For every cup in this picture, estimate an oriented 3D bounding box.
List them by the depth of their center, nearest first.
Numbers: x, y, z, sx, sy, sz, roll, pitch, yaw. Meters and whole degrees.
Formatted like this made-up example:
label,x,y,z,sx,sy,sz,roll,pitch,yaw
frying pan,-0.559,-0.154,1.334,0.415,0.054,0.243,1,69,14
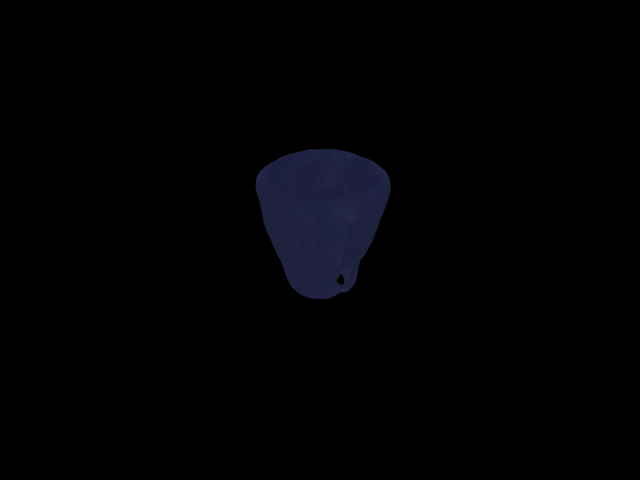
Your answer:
label,x,y,z,sx,sy,sz,roll,pitch,yaw
cup,0.004,0.001,0.400,0.091,0.095,0.117,-3,33,-5
